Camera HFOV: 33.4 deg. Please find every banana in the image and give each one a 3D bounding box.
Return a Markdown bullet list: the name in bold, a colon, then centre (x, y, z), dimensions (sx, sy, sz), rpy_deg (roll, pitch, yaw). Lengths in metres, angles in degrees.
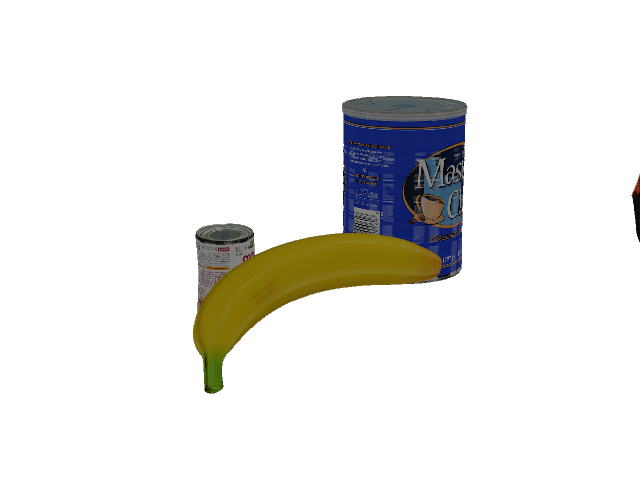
- **banana**: centre (-0.011, 0.032, 0.699), dimensions (0.197, 0.069, 0.037), rpy_deg (-26, -12, -29)

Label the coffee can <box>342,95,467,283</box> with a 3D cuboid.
- **coffee can**: centre (0.069, -0.045, 0.894), dimensions (0.103, 0.140, 0.103), rpy_deg (0, 15, 0)

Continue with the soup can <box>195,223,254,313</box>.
- **soup can**: centre (-0.108, 0.038, 1.218), dimensions (0.068, 0.102, 0.068), rpy_deg (0, 19, 0)

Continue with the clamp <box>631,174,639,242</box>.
- **clamp**: centre (0.272, 0.011, 0.694), dimensions (0.120, 0.039, 0.171), rpy_deg (-3, 46, -22)
